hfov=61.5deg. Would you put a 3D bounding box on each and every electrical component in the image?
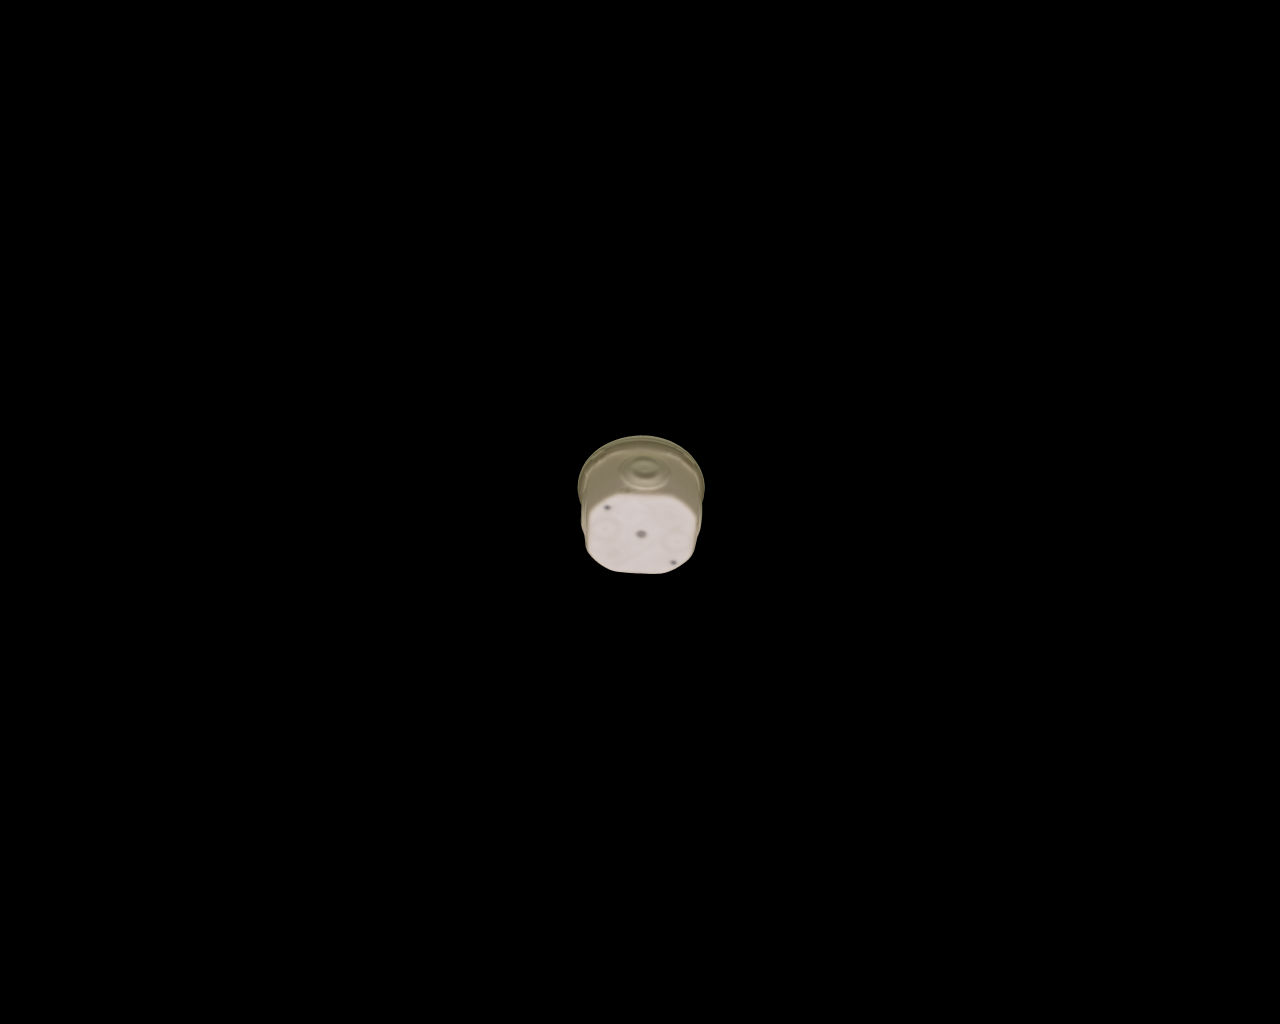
[{"bbox_3d":[0.001,-0.003,0.650,0.080,0.080,0.051,0,40,0],"label":"electrical component"}]
